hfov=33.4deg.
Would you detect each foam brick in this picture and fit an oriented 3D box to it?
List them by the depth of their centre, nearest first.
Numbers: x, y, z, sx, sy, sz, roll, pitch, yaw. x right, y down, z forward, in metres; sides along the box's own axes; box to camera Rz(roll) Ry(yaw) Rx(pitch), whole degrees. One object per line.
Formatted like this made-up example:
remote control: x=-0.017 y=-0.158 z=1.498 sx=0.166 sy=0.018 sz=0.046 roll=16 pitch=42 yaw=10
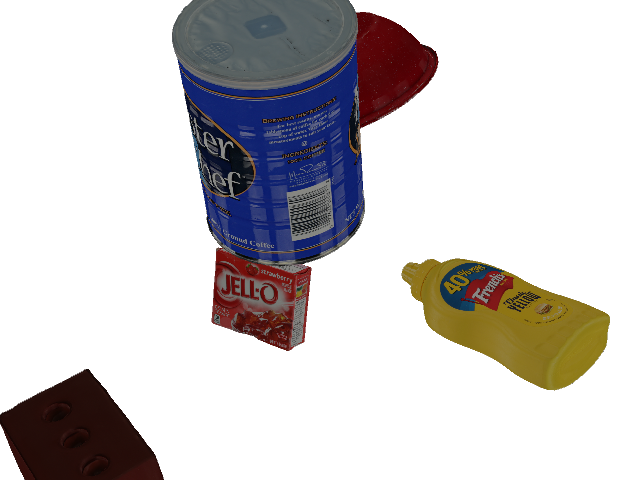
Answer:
foam brick: x=-0.116 y=0.114 z=0.528 sx=0.052 sy=0.051 sz=0.078 roll=-27 pitch=42 yaw=-24

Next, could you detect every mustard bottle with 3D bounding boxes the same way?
mustard bottle: x=0.150 y=0.062 z=0.944 sx=0.192 sy=0.058 sz=0.096 roll=25 pitch=40 yaw=38

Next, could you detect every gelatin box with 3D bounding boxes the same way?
gelatin box: x=-0.054 y=0.049 z=0.946 sx=0.089 sy=0.073 sz=0.030 roll=17 pitch=23 yaw=29

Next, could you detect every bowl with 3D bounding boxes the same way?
bowl: x=0.015 y=-0.148 z=0.906 sx=0.162 sy=0.055 sz=0.162 roll=-20 pitch=28 yaw=11

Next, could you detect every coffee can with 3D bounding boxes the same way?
coffee can: x=-0.026 y=-0.069 z=0.633 sx=0.103 sy=0.140 sz=0.103 roll=-3 pitch=45 yaw=3
